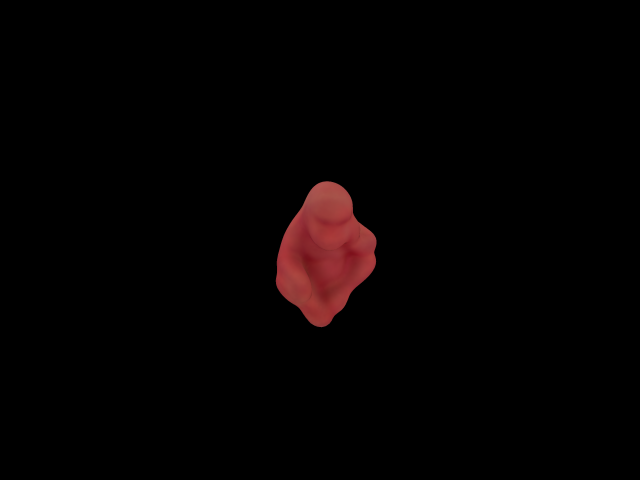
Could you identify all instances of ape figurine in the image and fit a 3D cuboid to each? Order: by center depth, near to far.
[{"bbox_3d":[0.004,0.001,0.400,0.078,0.092,0.076,-11,43,-12],"label":"ape figurine"}]
